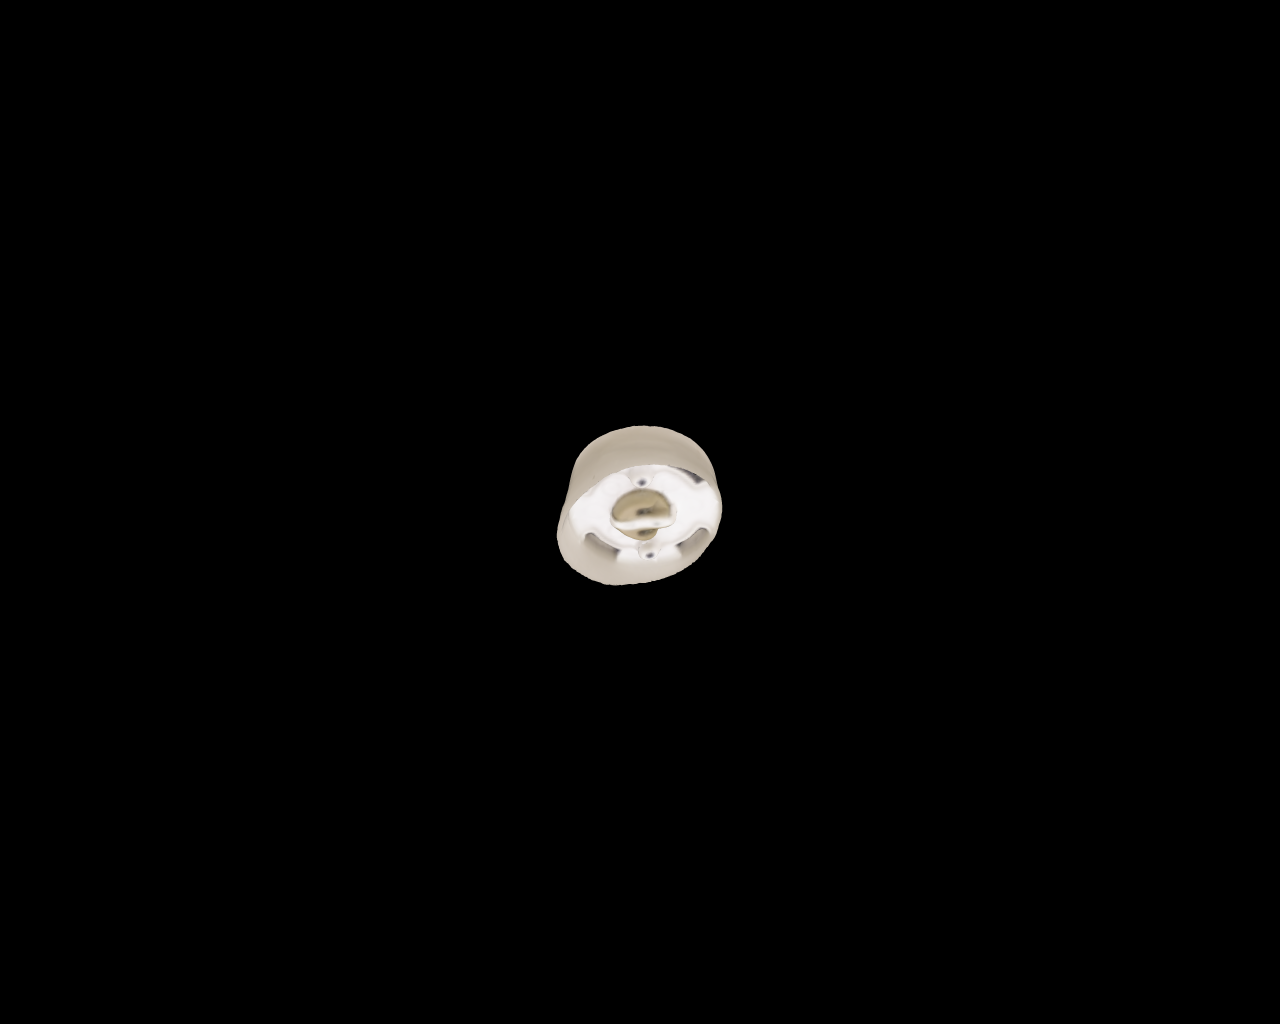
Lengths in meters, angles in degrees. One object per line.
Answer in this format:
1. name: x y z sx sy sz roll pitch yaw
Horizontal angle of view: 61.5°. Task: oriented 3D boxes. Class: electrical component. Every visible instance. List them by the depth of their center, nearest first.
1. electrical component: 0.001 -0.003 0.650 0.099 0.099 0.064 0 43 0
